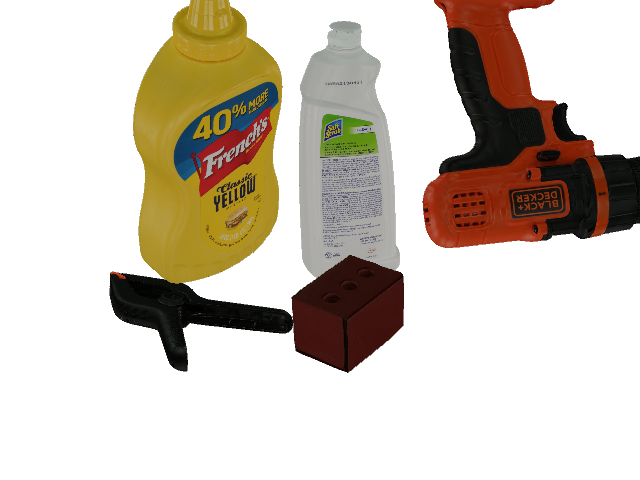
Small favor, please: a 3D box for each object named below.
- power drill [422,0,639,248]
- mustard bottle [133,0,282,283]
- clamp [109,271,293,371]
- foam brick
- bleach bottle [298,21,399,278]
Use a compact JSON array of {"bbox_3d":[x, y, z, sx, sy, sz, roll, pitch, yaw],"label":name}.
[{"bbox_3d":[0.149,-0.093,0.677,0.184,0.187,0.057,-7,-2,-5],"label":"power drill"},{"bbox_3d":[-0.066,-0.066,0.634,0.096,0.192,0.058,-30,54,-31],"label":"mustard bottle"},{"bbox_3d":[-0.157,0.078,1.120,0.210,0.036,0.164,17,21,30],"label":"clamp"},{"bbox_3d":[0.022,0.055,0.819,0.053,0.051,0.078,19,36,33],"label":"foam brick"},{"bbox_3d":[0.030,-0.087,1.037,0.102,0.251,0.068,-7,29,-14],"label":"bleach bottle"}]
